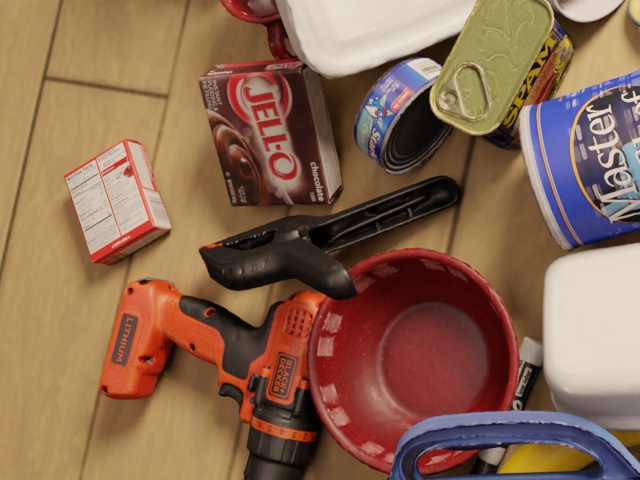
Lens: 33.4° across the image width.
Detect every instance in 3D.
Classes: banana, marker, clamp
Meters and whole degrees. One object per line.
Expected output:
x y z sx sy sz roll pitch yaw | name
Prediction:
0.180 0.150 0.725 0.198 0.037 0.070 -30 72 21 | banana
0.132 0.128 0.761 0.020 0.020 0.121 23 95 27 | marker
-0.005 0.001 0.806 0.210 0.164 0.036 -5 112 46 | clamp

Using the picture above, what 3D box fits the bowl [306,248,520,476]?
0.073 0.088 0.775 0.162 0.055 0.162 -3 83 26 | bowl

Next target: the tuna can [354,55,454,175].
0.065 -0.092 0.782 0.034 0.086 0.086 42 103 26 | tuna can

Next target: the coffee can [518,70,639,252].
0.213 -0.060 0.694 0.140 0.102 0.103 -17 77 24 | coffee can

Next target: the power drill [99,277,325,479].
-0.083 0.116 0.851 0.188 0.057 0.184 14 87 24 | power drill

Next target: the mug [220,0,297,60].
-0.023 -0.193 0.840 0.093 0.081 0.117 -7 81 25 | mug

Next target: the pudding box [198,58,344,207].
-0.037 -0.083 0.831 0.090 0.039 0.113 0 119 27 | pudding box

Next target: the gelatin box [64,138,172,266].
-0.176 -0.033 0.928 0.073 0.030 0.089 -28 72 23 | gelatin box

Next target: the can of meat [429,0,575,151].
0.132 -0.117 0.752 0.057 0.083 0.102 31 98 26 | can of meat

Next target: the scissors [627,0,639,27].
0.268 -0.145 0.686 0.096 0.016 0.202 -51 41 26 | scissors

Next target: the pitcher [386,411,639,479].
0.159 0.193 0.659 0.243 0.149 0.145 -8 54 12 | pitcher
